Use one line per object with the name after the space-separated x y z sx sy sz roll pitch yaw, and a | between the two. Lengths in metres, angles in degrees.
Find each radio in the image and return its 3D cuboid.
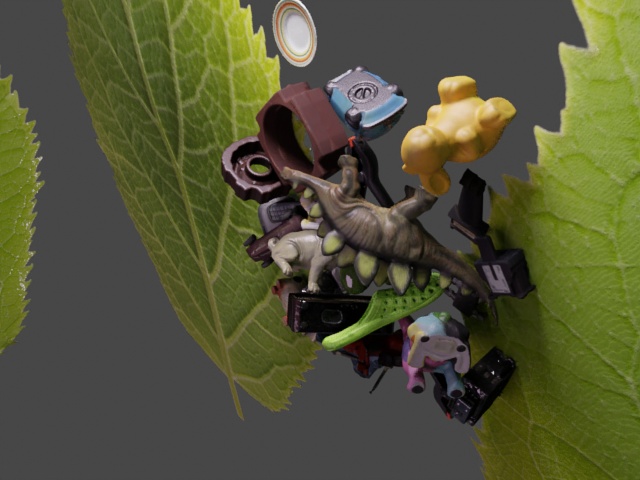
0.045 0.158 1.163 0.131 0.230 0.073 -177 89 -85 | radio

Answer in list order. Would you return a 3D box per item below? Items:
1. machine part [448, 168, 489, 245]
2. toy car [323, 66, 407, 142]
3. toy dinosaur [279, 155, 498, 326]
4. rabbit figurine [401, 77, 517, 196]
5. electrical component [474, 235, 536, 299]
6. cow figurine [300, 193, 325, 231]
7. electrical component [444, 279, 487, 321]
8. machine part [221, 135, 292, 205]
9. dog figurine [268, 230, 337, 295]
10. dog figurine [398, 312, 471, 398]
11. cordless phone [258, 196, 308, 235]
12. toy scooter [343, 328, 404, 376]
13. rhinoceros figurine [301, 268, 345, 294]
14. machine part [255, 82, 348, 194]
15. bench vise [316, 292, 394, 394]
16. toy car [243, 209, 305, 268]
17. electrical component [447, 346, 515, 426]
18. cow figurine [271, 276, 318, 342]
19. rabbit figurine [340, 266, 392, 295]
0.250 -0.052 0.898 0.084 0.039 0.138 46 159 38 | machine part
0.079 -0.229 0.952 0.162 0.109 0.102 47 165 37 | toy car
0.127 -0.010 0.963 0.472 0.198 0.105 26 -175 10 | toy dinosaur
0.178 -0.148 0.802 0.122 0.173 0.162 45 142 17 | rabbit figurine
0.299 0.040 0.896 0.075 0.048 0.119 -15 103 58 | electrical component
0.012 -0.036 1.226 0.098 0.068 0.167 -3 119 24 | cow figurine
0.278 0.110 1.012 0.094 0.021 0.063 41 144 29 | electrical component
-0.143 -0.165 1.260 0.179 0.179 0.056 49 149 18 | machine part
-0.001 -0.003 1.167 0.172 0.190 0.121 33 -165 -10 | dog figurine
0.203 0.179 1.011 0.219 0.109 0.191 -90 1 -63 | dog figurine
-0.054 -0.041 1.329 0.184 0.089 0.146 -1 115 36 | cordless phone
0.134 0.245 1.163 0.184 0.135 0.075 3 109 8 | toy scooter
-0.001 0.124 1.345 0.073 0.112 0.190 60 157 5 | rhinoceros figurine
-0.038 -0.215 1.144 0.201 0.087 0.201 -27 91 59 | machine part
0.080 0.228 1.308 0.224 0.129 0.240 29 141 37 | bench vise
-0.108 0.002 1.310 0.202 0.053 0.089 -30 106 32 | toy car
0.300 0.282 1.012 0.058 0.134 0.114 36 142 32 | electrical component
-0.040 0.187 1.464 0.195 0.127 0.085 64 151 23 | cow figurine
0.106 0.033 1.053 0.121 0.170 0.159 -15 103 58 | rabbit figurine
